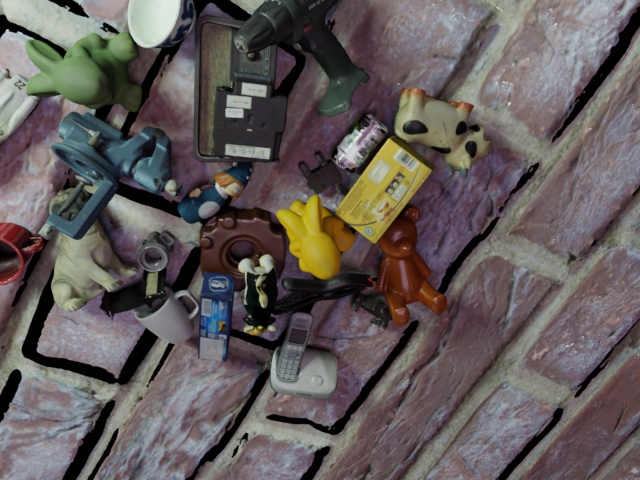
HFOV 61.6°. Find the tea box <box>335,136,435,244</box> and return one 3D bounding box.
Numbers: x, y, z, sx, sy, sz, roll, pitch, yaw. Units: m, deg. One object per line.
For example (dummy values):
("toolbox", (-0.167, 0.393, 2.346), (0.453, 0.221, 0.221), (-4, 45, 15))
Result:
("tea box", (0.116, -0.090, 0.962), (0.098, 0.068, 0.169), (39, 113, 3))

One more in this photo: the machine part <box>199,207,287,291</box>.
("machine part", (-0.147, 0.022, 1.021), (0.179, 0.056, 0.179), (-4, 116, -9))

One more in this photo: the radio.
("radio", (-0.141, -0.245, 0.893), (0.131, 0.073, 0.229), (2, 114, -10))

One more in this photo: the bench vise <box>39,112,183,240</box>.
("bench vise", (-0.354, -0.091, 0.877), (0.223, 0.129, 0.240), (35, 71, -14))

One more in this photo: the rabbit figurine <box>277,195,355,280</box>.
("rabbit figurine", (-0.002, -0.003, 0.971), (0.122, 0.173, 0.162), (-21, 120, 5))

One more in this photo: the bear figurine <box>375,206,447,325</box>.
("bear figurine", (0.168, 0.045, 1.048), (0.120, 0.132, 0.195), (-14, 121, -10))

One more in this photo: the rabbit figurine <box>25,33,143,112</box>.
("rabbit figurine", (-0.351, -0.253, 0.800), (0.159, 0.170, 0.121), (6, 112, -13))

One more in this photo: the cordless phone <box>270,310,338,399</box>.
("cordless phone", (-0.022, 0.234, 1.124), (0.146, 0.089, 0.184), (12, 107, -14))

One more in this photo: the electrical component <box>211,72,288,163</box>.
("electrical component", (-0.111, -0.194, 0.849), (0.115, 0.058, 0.134), (5, 111, -15))

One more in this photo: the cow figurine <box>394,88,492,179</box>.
("cow figurine", (0.226, -0.191, 0.974), (0.195, 0.086, 0.127), (13, 105, -17))

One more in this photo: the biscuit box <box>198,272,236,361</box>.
("biscuit box", (-0.199, 0.150, 1.029), (0.059, 0.063, 0.202), (8, 132, -7))

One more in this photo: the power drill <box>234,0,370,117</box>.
("power drill", (-0.017, -0.297, 0.846), (0.207, 0.086, 0.232), (50, 60, -31))

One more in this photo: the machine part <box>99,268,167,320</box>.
("machine part", (-0.350, 0.101, 1.017), (0.139, 0.084, 0.039), (-24, 143, 11))

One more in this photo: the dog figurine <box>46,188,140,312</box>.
("dog figurine", (-0.444, 0.019, 0.958), (0.172, 0.121, 0.190), (-30, 101, 1))

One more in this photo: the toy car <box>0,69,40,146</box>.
("toy car", (-0.535, -0.184, 0.863), (0.202, 0.056, 0.073), (-43, 113, 11))

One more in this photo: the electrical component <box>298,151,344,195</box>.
("electrical component", (0.005, -0.116, 1.003), (0.063, 0.021, 0.094), (-33, 116, 6))

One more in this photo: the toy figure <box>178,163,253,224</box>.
("toy figure", (-0.182, -0.086, 0.967), (0.154, 0.064, 0.058), (-33, 84, 9))

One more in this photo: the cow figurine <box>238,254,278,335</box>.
("cow figurine", (-0.110, 0.120, 0.992), (0.068, 0.098, 0.167), (-5, 117, -16))

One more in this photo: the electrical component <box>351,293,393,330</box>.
("electrical component", (0.113, 0.150, 1.118), (0.102, 0.078, 0.045), (36, 80, -27))

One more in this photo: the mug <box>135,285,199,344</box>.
("mug", (-0.284, 0.145, 1.045), (0.109, 0.081, 0.107), (-31, 127, -2))
